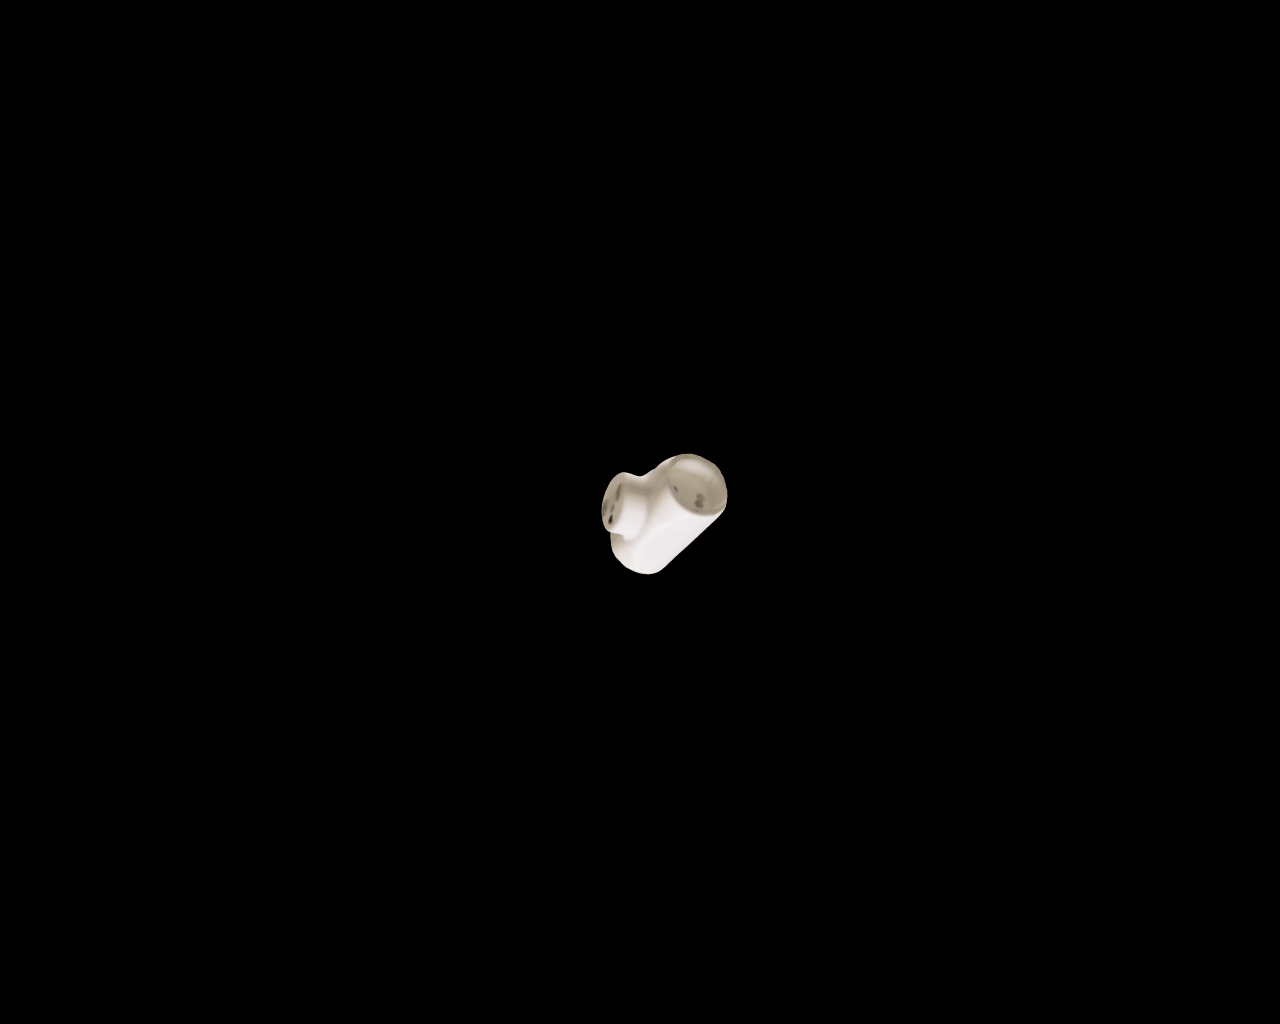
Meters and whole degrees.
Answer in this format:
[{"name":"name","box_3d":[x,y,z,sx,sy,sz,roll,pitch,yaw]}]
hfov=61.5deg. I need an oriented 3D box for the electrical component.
[{"name":"electrical component","box_3d":[0.001,-0.003,0.650,0.079,0.044,0.077,16,-37,-22]}]
